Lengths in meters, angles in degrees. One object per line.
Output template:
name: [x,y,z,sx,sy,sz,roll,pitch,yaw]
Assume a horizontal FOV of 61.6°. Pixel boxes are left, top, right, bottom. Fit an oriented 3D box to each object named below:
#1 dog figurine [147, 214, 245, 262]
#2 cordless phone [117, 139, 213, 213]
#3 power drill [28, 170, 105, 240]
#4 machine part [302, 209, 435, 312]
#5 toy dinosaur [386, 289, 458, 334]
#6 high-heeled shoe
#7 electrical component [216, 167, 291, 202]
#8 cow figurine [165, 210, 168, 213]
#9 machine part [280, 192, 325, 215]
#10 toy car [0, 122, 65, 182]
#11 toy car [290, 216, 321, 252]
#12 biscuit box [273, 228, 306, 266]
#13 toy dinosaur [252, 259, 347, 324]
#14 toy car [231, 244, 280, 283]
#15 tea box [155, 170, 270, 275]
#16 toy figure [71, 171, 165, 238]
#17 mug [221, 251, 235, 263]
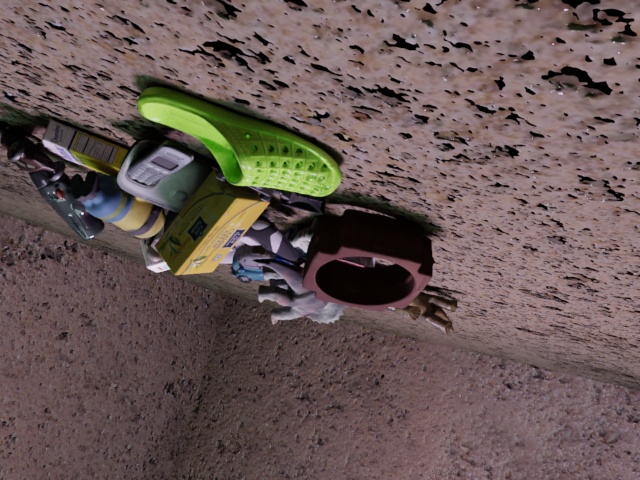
dog figurine: [-0.239,-0.005,1.103,0.190,0.172,0.121,30,174,-25]
cordless phone: [-0.211,-0.106,0.814,0.146,0.088,0.184,24,161,-33]
power drill: [-0.489,-0.103,1.086,0.207,0.086,0.231,-6,124,26]
machine part: [0.079,0.038,0.928,0.201,0.087,0.201,12,145,-8]
toy dinosaur: [0.180,0.132,1.324,0.471,0.105,0.199,34,164,-34]
high-heeled shoe: [-0.158,0.002,0.983,0.248,0.145,0.086,44,177,-26]
electrical component: [-0.100,-0.088,0.792,0.102,0.045,0.078,23,-162,-40]
cow figurine: [-0.426,-0.076,1.215,0.195,0.085,0.127,14,174,21]
machine part: [-0.024,-0.068,0.842,0.084,0.039,0.139,23,169,-5]
toy car: [-0.527,-0.155,0.962,0.202,0.053,0.089,32,176,42]
toy car: [-0.002,-0.003,1.055,0.073,0.056,0.202,20,167,-18]
biscuit box: [-0.066,0.024,1.248,0.063,0.059,0.202,18,168,-9]
toy dinosaur: [-0.034,0.115,1.242,0.192,0.131,0.404,-5,164,2]
toy car: [-0.154,0.047,1.378,0.162,0.109,0.102,5,148,10]
tea box: [-0.172,-0.025,0.858,0.068,0.169,0.098,48,-159,20]
toy figure: [-0.353,-0.061,0.951,0.082,0.089,0.180,19,177,29]
mug: [-0.252,0.032,1.479,0.107,0.081,0.109,10,165,-16]
